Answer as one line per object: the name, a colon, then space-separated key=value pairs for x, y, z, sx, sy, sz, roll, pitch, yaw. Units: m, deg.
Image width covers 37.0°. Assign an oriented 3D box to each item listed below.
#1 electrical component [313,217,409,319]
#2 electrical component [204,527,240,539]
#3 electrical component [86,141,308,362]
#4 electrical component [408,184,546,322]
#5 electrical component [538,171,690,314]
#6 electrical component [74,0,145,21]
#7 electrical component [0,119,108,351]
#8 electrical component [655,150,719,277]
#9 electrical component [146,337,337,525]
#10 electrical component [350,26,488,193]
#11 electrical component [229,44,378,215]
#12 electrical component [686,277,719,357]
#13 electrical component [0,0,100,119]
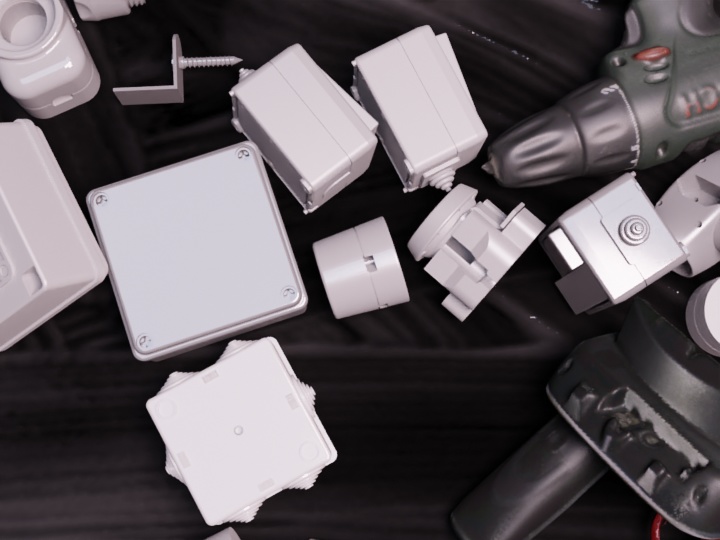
electrical component: x=0.000 y=0.000 z=0.667 sx=0.047 sy=0.055 sz=0.055 roll=-18 pitch=83 yaw=0
electrical component: x=-0.049 y=0.216 z=0.636 sx=0.074 sy=0.052 sz=0.138 roll=-26 pitch=84 yaw=-4
electrical component: x=-0.099 y=-0.010 z=0.664 sx=0.109 sy=0.056 sz=0.108 roll=-18 pitch=83 yaw=-4
electrical component: x=0.067 y=-0.016 z=0.666 sx=0.057 sy=0.058 sz=0.078 roll=41 pitch=116 yaw=6
electrical component: x=0.149 y=-0.013 z=0.651 sx=0.061 sy=0.096 sz=0.061 roll=-32 pitch=84 yaw=-3
electrical component: x=-0.155 y=-0.186 z=0.694 sx=0.062 sy=0.043 sz=0.043 roll=-12 pitch=83 yaw=-5
electrical component: x=-0.220 y=-0.017 z=0.638 sx=0.109 sy=0.056 sz=0.108 roll=-31 pitch=83 yaw=29
electrical component: x=0.231 y=-0.029 z=0.669 sx=0.077 sy=0.043 sz=0.079 roll=-44 pitch=43 yaw=-6
electrical component: x=-0.072 y=0.097 z=0.654 sx=0.100 sy=0.048 sz=0.099 roll=-28 pitch=84 yaw=-5
electrical component: x=0.042 y=-0.096 z=0.677 sx=0.061 sy=0.061 sz=0.096 roll=-27 pitch=84 yaw=-5
electrical component: x=-0.037 y=-0.094 z=0.673 sx=0.061 sy=0.061 sz=0.096 roll=-38 pitch=85 yaw=-11
electrical component: x=0.272 y=0.050 z=0.657 sx=0.138 sy=0.073 sz=0.052 roll=35 pitch=83 yaw=3
electrical component: x=-0.209 y=-0.151 z=0.679 sx=0.054 sy=0.059 sz=0.095 roll=-25 pitch=84 yaw=-5
